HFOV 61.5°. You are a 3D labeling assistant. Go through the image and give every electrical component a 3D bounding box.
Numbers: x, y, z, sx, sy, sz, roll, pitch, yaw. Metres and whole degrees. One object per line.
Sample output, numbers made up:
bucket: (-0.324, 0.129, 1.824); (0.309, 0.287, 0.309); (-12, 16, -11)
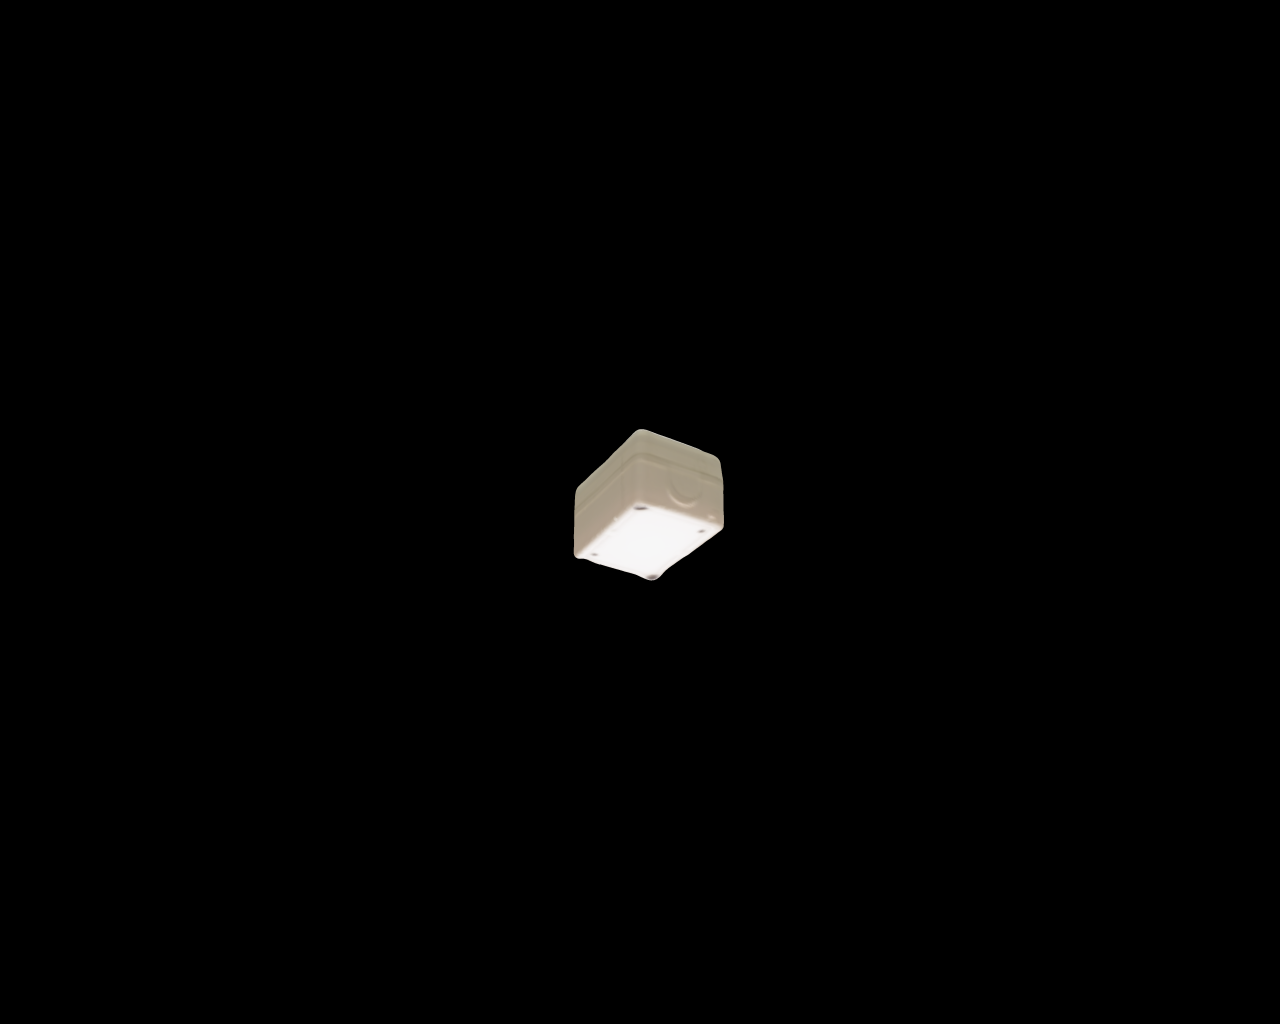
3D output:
electrical component: (0.001, -0.003, 0.650); (0.062, 0.061, 0.096); (18, -35, -27)
